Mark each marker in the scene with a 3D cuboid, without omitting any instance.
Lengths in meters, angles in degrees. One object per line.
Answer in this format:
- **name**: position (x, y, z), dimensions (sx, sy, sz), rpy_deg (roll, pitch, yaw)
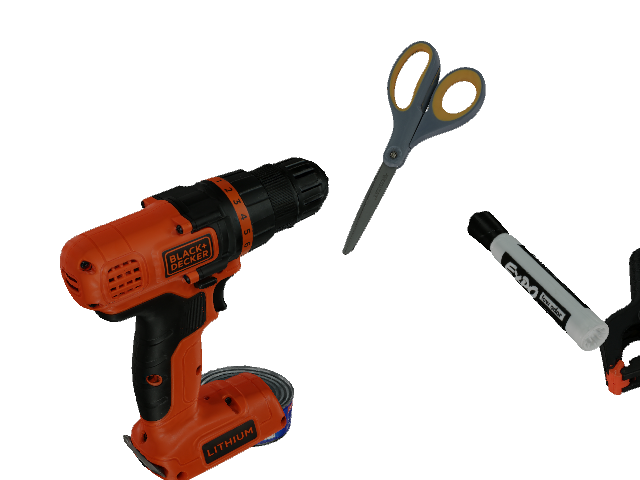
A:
- **marker**: position (0.122, 0.019, 0.620), dimensions (0.020, 0.020, 0.121), rpy_deg (0, 34, -31)

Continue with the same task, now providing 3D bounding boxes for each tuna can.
- **tuna can**: position (-0.066, 0.141, 0.911), dimensions (0.086, 0.034, 0.086), rpy_deg (4, 20, -2)

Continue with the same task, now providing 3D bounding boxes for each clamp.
- **clamp**: position (0.300, 0.069, 0.973), dimensions (0.171, 0.039, 0.120), rpy_deg (-34, 38, -26)

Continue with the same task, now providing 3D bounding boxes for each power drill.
- **power drill**: position (-0.068, 0.049, 0.686), dimensions (0.184, 0.188, 0.057), rpy_deg (-22, 33, -29)

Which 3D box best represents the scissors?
- **scissors**: position (0.085, -0.077, 0.930), dimensions (0.096, 0.202, 0.016), rpy_deg (9, -11, 17)
